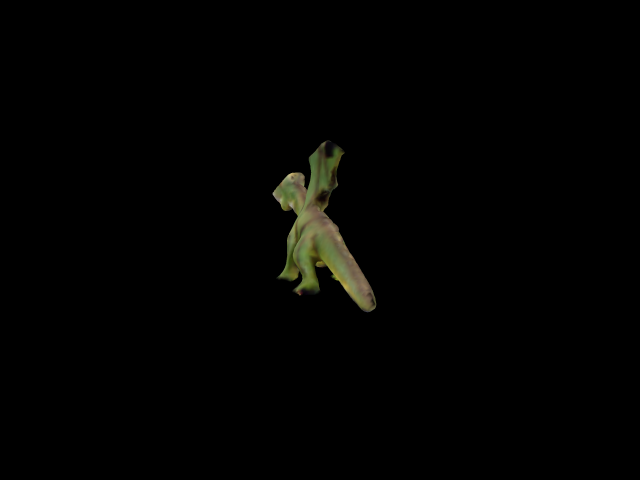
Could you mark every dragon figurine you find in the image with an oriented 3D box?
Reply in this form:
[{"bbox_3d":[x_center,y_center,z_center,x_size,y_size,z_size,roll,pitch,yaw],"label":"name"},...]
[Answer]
[{"bbox_3d":[0.003,-0.043,0.850,0.122,0.241,0.412,-2,7,-23],"label":"dragon figurine"}]
